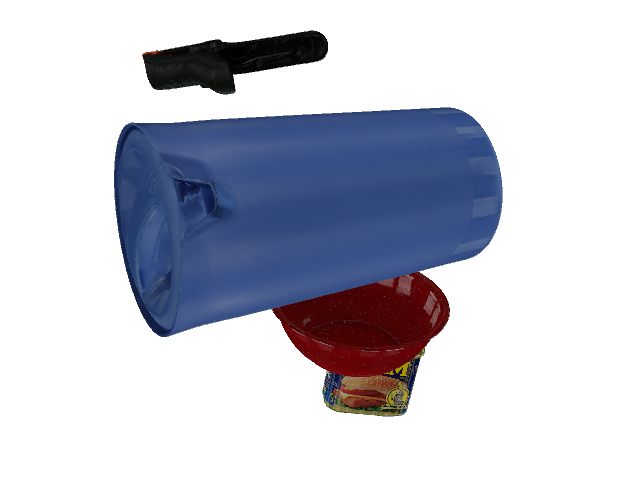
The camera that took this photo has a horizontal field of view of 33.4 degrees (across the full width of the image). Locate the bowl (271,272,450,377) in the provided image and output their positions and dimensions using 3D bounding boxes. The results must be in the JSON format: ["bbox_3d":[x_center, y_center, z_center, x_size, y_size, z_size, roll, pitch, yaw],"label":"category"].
[{"bbox_3d":[0.032,0.074,0.954,0.162,0.055,0.162,4,29,-2],"label":"bowl"}]

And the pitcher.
[{"bbox_3d":[-0.011,-0.021,0.713,0.242,0.145,0.149,-9,36,-25],"label":"pitcher"}]

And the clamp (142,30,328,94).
[{"bbox_3d":[-0.079,-0.148,0.881,0.120,0.039,0.172,-18,21,-35],"label":"clamp"}]

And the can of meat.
[{"bbox_3d":[0.057,0.147,1.195,0.102,0.084,0.057,7,23,-11],"label":"can of meat"}]
